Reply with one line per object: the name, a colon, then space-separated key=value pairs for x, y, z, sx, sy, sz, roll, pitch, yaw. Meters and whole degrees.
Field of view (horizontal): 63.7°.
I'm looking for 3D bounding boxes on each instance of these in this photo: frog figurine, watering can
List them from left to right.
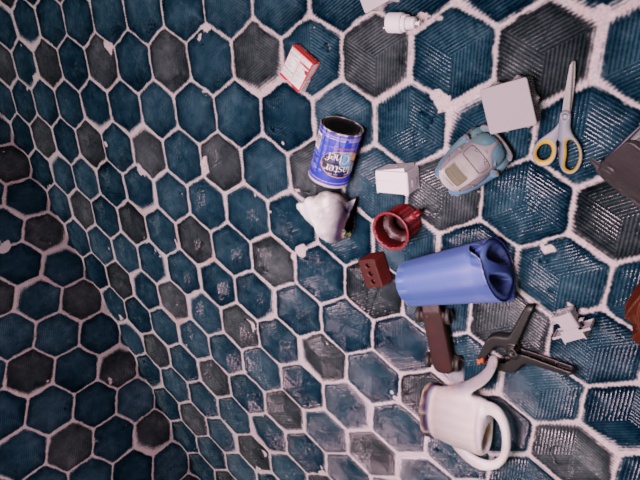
frog figurine: x=0.004 y=-0.065 z=1.294 sx=0.160 sy=0.125 sz=0.134 roll=16 pitch=140 yaw=19
watering can: x=0.345 y=0.402 z=1.242 sx=0.224 sy=0.105 sz=0.342 roll=6 pitch=115 yaw=37
